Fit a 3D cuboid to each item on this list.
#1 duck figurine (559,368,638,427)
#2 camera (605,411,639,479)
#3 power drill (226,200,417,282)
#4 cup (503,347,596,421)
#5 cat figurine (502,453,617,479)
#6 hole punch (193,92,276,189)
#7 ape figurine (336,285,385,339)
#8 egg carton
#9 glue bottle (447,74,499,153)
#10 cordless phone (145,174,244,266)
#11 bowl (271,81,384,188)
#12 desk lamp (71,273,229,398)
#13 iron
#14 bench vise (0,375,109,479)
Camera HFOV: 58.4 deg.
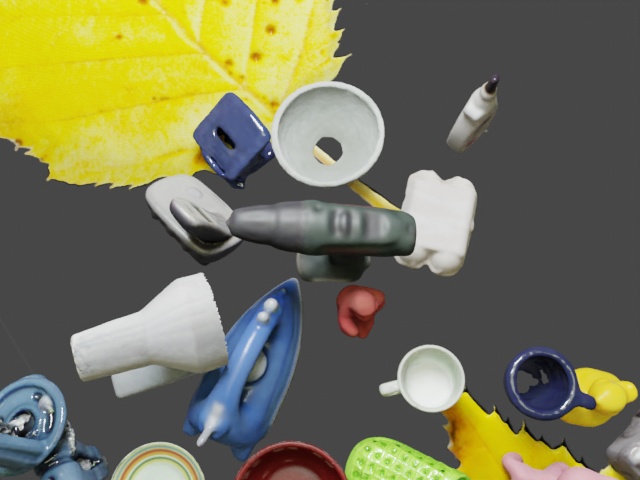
[{"bbox_3d":[0.366,0.210,0.760,0.104,0.086,0.077,-13,76,-1],"label":"duck figurine"},{"bbox_3d":[0.474,0.279,0.732,0.143,0.101,0.136,-42,79,-8],"label":"camera"},{"bbox_3d":[0.007,0.003,0.758,0.229,0.208,0.075,-1,76,2],"label":"power drill"},{"bbox_3d":[0.295,0.195,0.761,0.117,0.095,0.092,20,78,7],"label":"cup"},{"bbox_3d":[0.301,0.315,0.720,0.127,0.118,0.067,7,77,4],"label":"cat figurine"},{"bbox_3d":[-0.130,-0.148,0.860,0.101,0.091,0.108,-40,78,-7],"label":"hole punch"},{"bbox_3d":[0.057,0.094,0.795,0.078,0.092,0.076,-28,77,-5],"label":"ape figurine"},{"bbox_3d":[0.168,-0.025,0.831,0.107,0.069,0.150,12,77,5],"label":"egg carton"},{"bbox_3d":[0.227,-0.186,0.815,0.037,0.173,0.078,40,81,11],"label":"glue bottle"},{"bbox_3d":[-0.182,-0.045,0.788,0.147,0.185,0.094,40,81,11],"label":"cordless phone"},{"bbox_3d":[0.012,-0.149,0.864,0.167,0.075,0.167,0,76,2],"label":"bowl"},{"bbox_3d":[-0.207,0.132,0.731,0.203,0.213,0.118,-19,76,-3],"label":"desk lamp"},{"bbox_3d":[-0.093,0.156,0.759,0.118,0.141,0.258,22,78,7],"label":"iron"},{"bbox_3d":[-0.350,0.252,0.704,0.207,0.220,0.121,36,80,10],"label":"bench vise"}]
